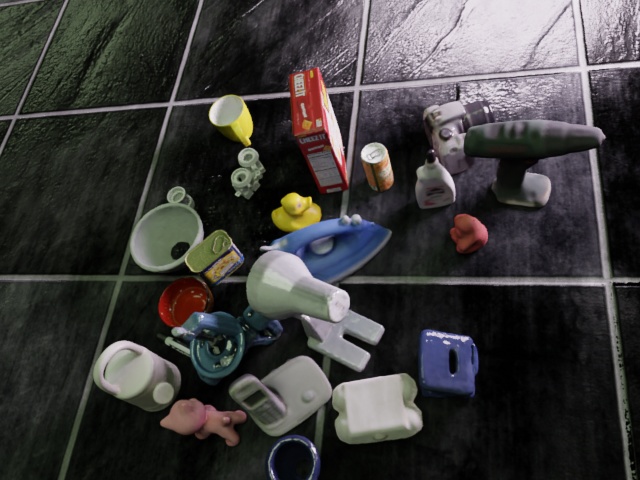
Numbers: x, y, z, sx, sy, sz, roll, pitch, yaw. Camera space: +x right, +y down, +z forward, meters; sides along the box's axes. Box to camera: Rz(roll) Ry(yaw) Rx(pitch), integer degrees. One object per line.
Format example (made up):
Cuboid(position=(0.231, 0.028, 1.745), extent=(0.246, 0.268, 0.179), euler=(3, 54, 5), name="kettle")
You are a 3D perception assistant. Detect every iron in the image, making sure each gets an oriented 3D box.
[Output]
Cuboid(position=(0.010, 0.004, 1.114), extent=(0.258, 0.142, 0.118), euler=(-24, 59, 3), name="iron")

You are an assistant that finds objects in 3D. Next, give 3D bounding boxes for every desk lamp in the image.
Cuboid(position=(-0.007, 0.121, 1.015), extent=(0.202, 0.214, 0.118), euler=(21, 70, 25), name="desk lamp")

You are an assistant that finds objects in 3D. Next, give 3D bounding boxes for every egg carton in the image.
Cuboid(position=(0.097, 0.290, 0.979), extent=(0.150, 0.069, 0.107), euler=(-13, 60, 9), name="egg carton")

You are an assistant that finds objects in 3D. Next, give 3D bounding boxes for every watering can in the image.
Cuboid(position=(-0.336, 0.247, 1.052), extent=(0.172, 0.194, 0.101), euler=(1, 63, 17), name="watering can")

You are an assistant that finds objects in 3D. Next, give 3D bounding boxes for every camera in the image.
Cuboid(position=(0.294, -0.233, 1.184), extent=(0.136, 0.101, 0.143), euler=(-21, 59, 5), name="camera")

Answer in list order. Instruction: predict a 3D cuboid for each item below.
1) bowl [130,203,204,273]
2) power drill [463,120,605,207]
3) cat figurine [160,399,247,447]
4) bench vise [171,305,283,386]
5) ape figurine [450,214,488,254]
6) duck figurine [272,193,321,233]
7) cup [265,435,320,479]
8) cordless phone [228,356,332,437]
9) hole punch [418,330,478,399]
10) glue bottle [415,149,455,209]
Cuboid(position=(-0.321, 0.007, 1.246), extent=(0.167, 0.075, 0.167), euler=(-7, 61, 12), name="bowl")
Cuboid(position=(0.382, -0.146, 1.050), extent=(0.229, 0.209, 0.076), euler=(9, 66, 20), name="power drill")
Cuboid(position=(-0.211, 0.320, 1.022), extent=(0.127, 0.118, 0.067), euler=(2, 63, 17), name="cat figurine")
Cuboid(position=(-0.173, 0.154, 1.040), extent=(0.121, 0.220, 0.207), euler=(24, 72, 26), name="bench vise")
Cuboid(position=(0.276, -0.018, 1.080), extent=(0.076, 0.092, 0.078), euler=(13, 67, 22), name="ape figurine")
Cuboid(position=(-0.056, -0.065, 1.203), extent=(0.104, 0.086, 0.077), euler=(-10, 60, 11), name="duck figurine")
Cuboid(position=(-0.025, 0.386, 0.947), extent=(0.117, 0.095, 0.092), euler=(37, 77, 29), name="cup")
Cuboid(position=(-0.069, 0.253, 0.978), extent=(0.147, 0.185, 0.094), euler=(-37, 59, -6), name="cordless phone")
Cuboid(position=(0.217, 0.210, 0.975), extent=(0.101, 0.091, 0.108), euler=(-2, 62, 15), name="hole punch")
Cuboid(position=(0.218, -0.120, 1.103), extent=(0.078, 0.173, 0.037), euler=(-13, 60, 9), name="glue bottle")
